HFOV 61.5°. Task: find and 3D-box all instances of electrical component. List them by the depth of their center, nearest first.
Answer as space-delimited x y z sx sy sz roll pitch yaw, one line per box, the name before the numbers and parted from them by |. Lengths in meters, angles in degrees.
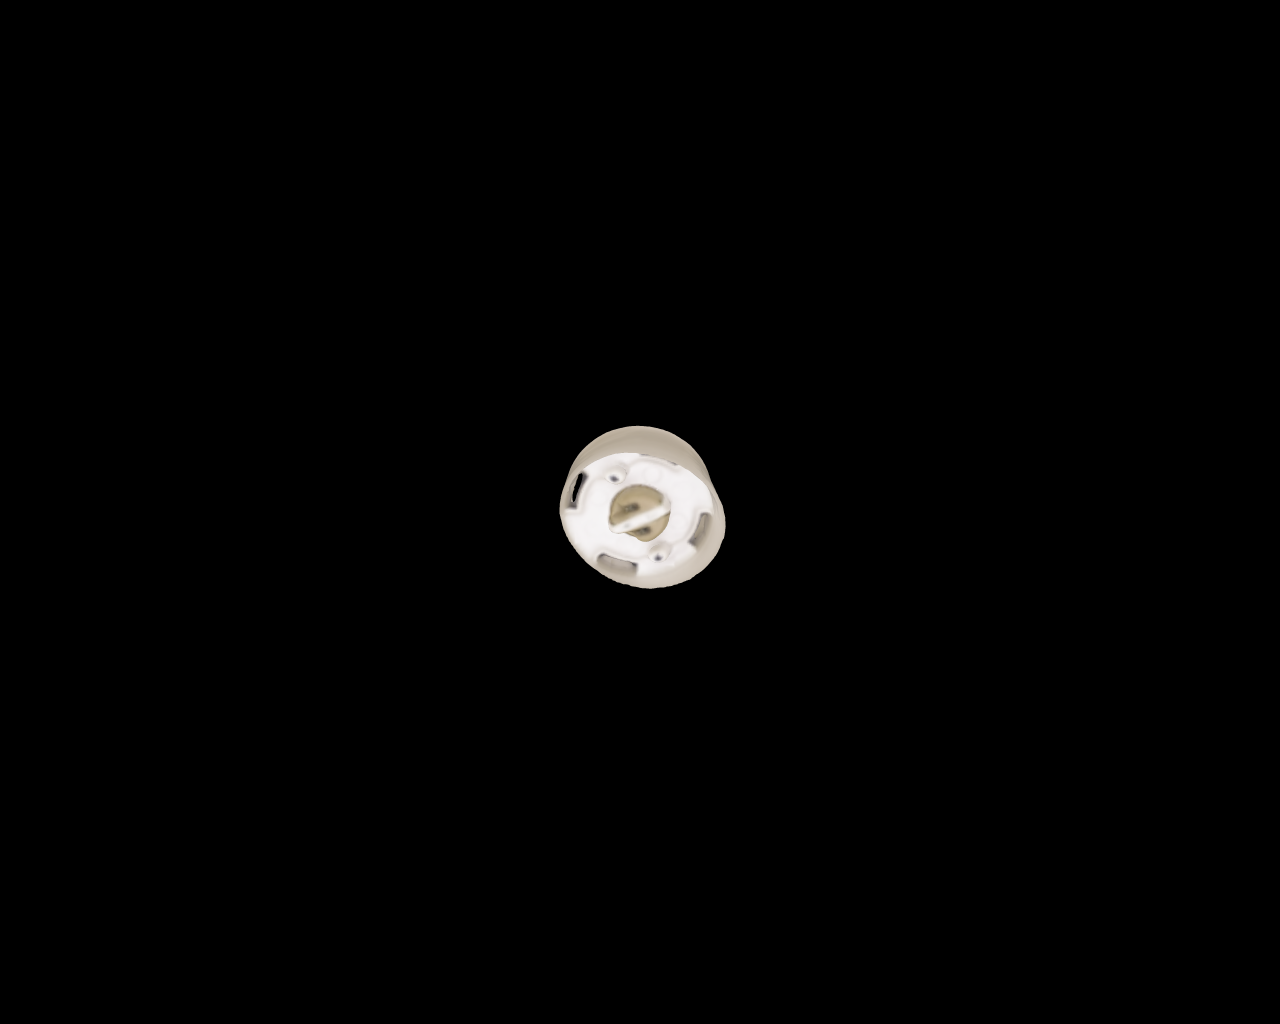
electrical component | 0.001 -0.003 0.650 0.099 0.099 0.064 0 28 0
